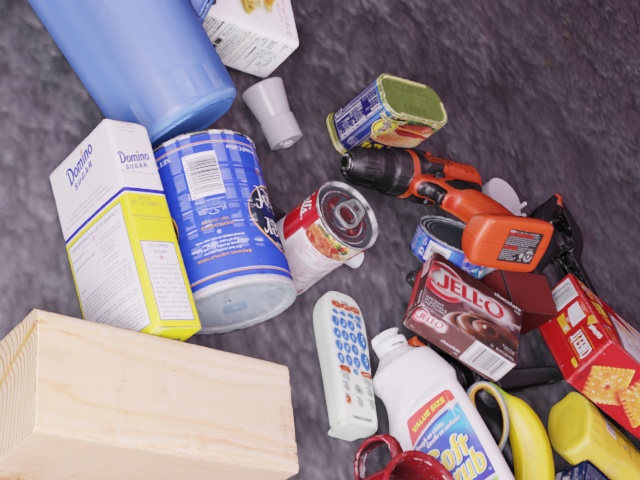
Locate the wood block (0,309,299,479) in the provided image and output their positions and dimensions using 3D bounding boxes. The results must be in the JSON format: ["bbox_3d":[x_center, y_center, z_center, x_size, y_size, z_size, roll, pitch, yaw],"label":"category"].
[{"bbox_3d":[-0.126,0.126,0.758,0.205,0.091,0.090,18,51,-35],"label":"wood block"}]

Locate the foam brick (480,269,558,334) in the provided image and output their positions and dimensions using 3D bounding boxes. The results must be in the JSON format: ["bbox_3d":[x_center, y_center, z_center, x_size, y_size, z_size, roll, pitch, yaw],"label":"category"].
[{"bbox_3d":[0.210,0.066,1.156,0.078,0.053,0.051,10,57,-40],"label":"foam brick"}]

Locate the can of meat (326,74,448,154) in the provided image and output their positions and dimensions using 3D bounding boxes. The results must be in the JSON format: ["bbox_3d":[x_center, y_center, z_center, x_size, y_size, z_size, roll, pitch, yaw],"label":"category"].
[{"bbox_3d":[0.073,-0.128,1.139,0.101,0.084,0.057,7,58,-42],"label":"can of meat"}]

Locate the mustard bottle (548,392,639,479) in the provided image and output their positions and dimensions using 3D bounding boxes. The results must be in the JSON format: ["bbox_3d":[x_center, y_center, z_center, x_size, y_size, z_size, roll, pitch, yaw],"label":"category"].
[{"bbox_3d":[0.324,0.249,1.129,0.191,0.058,0.096,42,17,-15],"label":"mustard bottle"}]

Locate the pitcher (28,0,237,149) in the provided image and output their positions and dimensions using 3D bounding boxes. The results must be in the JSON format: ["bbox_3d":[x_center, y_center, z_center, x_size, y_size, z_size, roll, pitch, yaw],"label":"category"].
[{"bbox_3d":[-0.166,-0.205,0.920,0.144,0.149,0.243,-29,88,-52],"label":"pitcher"}]

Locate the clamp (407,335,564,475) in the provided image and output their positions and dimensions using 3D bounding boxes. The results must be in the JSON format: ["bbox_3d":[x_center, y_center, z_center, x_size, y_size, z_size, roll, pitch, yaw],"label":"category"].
[{"bbox_3d":[0.162,0.163,1.054,0.209,0.036,0.164,29,50,-24],"label":"clamp"}]

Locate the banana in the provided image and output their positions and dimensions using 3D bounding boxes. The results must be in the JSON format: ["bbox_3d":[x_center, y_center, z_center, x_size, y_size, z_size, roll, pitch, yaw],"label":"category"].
[{"bbox_3d":[0.187,0.233,0.999,0.069,0.037,0.198,4,67,-5],"label":"banana"}]

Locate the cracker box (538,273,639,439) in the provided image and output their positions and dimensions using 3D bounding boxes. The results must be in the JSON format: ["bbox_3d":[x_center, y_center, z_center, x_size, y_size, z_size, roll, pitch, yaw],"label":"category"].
[{"bbox_3d":[0.342,0.153,1.169,0.213,0.072,0.164,39,16,-17],"label":"cracker box"}]

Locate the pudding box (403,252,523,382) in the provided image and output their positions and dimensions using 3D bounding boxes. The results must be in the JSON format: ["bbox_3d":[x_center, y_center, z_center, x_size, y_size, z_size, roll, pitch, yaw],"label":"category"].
[{"bbox_3d":[0.142,0.075,1.045,0.113,0.039,0.090,35,37,-8],"label":"pudding box"}]

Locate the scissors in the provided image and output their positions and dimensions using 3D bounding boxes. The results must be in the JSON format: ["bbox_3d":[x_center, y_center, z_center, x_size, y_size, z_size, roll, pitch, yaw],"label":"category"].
[{"bbox_3d":[0.134,0.228,0.973,0.096,0.016,0.202,1,70,6],"label":"scissors"}]

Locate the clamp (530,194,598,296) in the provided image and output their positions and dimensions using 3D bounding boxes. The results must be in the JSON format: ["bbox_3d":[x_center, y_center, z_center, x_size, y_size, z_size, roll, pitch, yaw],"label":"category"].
[{"bbox_3d":[0.293,0.019,1.283,0.120,0.039,0.171,38,42,-21],"label":"clamp"}]

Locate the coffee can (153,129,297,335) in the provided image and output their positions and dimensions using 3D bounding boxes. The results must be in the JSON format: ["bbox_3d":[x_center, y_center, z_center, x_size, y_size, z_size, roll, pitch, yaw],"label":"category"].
[{"bbox_3d":[-0.086,-0.006,0.882,0.102,0.103,0.140,5,59,-42],"label":"coffee can"}]

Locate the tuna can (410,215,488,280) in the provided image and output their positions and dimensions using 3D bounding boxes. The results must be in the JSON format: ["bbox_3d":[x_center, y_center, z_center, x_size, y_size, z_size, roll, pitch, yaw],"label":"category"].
[{"bbox_3d":[0.138,0.009,1.114,0.086,0.034,0.086,18,22,-8],"label":"tuna can"}]

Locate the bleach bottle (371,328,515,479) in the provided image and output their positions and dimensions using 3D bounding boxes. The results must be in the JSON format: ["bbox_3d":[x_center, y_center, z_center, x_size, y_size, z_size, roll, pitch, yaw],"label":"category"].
[{"bbox_3d":[0.106,0.196,0.945,0.102,0.068,0.251,-25,70,-5],"label":"bleach bottle"}]

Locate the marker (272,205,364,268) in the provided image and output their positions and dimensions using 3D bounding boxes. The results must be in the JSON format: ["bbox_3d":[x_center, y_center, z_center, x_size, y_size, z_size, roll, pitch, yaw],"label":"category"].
[{"bbox_3d":[-0.010,-0.004,1.020,0.121,0.020,0.020,27,47,-29],"label":"marker"}]

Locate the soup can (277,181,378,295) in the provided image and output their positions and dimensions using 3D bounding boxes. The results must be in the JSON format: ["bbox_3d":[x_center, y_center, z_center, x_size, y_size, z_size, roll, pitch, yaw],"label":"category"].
[{"bbox_3d":[-0.006,0.001,0.954,0.068,0.102,0.068,24,48,-30],"label":"soup can"}]

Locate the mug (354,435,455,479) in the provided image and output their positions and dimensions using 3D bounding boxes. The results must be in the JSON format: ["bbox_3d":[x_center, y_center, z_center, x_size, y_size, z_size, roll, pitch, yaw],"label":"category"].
[{"bbox_3d":[0.057,0.219,0.876,0.093,0.082,0.117,4,60,-43],"label":"mug"}]

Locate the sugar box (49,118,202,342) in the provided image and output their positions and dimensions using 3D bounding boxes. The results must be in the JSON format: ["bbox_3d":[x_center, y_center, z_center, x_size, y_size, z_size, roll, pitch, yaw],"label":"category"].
[{"bbox_3d":[-0.152,0.006,0.817,0.048,0.094,0.176,7,59,-43],"label":"sugar box"}]

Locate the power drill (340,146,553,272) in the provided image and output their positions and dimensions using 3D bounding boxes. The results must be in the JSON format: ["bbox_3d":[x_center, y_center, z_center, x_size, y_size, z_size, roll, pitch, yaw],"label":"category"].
[{"bbox_3d":[0.131,-0.039,1.089,0.184,0.057,0.188,5,26,-36],"label":"power drill"}]
